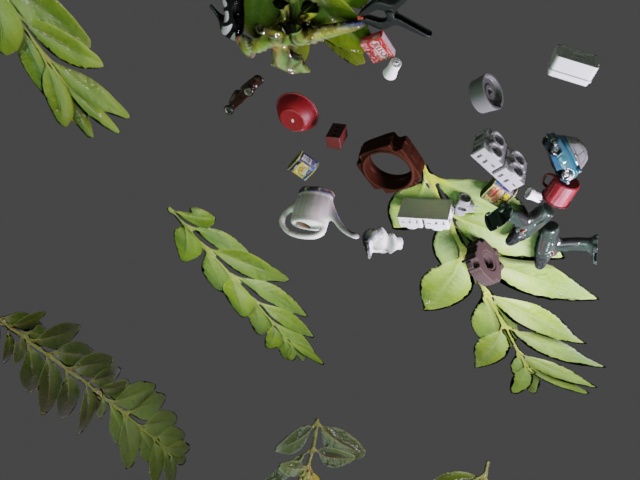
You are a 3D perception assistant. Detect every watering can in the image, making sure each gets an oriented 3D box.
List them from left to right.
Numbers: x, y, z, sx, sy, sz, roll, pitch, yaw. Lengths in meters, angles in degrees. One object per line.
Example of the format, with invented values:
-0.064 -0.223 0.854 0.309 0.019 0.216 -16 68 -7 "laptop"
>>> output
0.006 -0.102 2.028 0.348 0.228 0.102 5 157 22 "watering can"

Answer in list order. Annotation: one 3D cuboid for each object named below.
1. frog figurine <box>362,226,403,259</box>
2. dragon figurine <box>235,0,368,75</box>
0.259 0.001 2.129 0.160 0.125 0.134 -18 126 -5 "frog figurine"
-0.067 -0.602 1.585 0.410 0.124 0.239 9 160 2 "dragon figurine"
